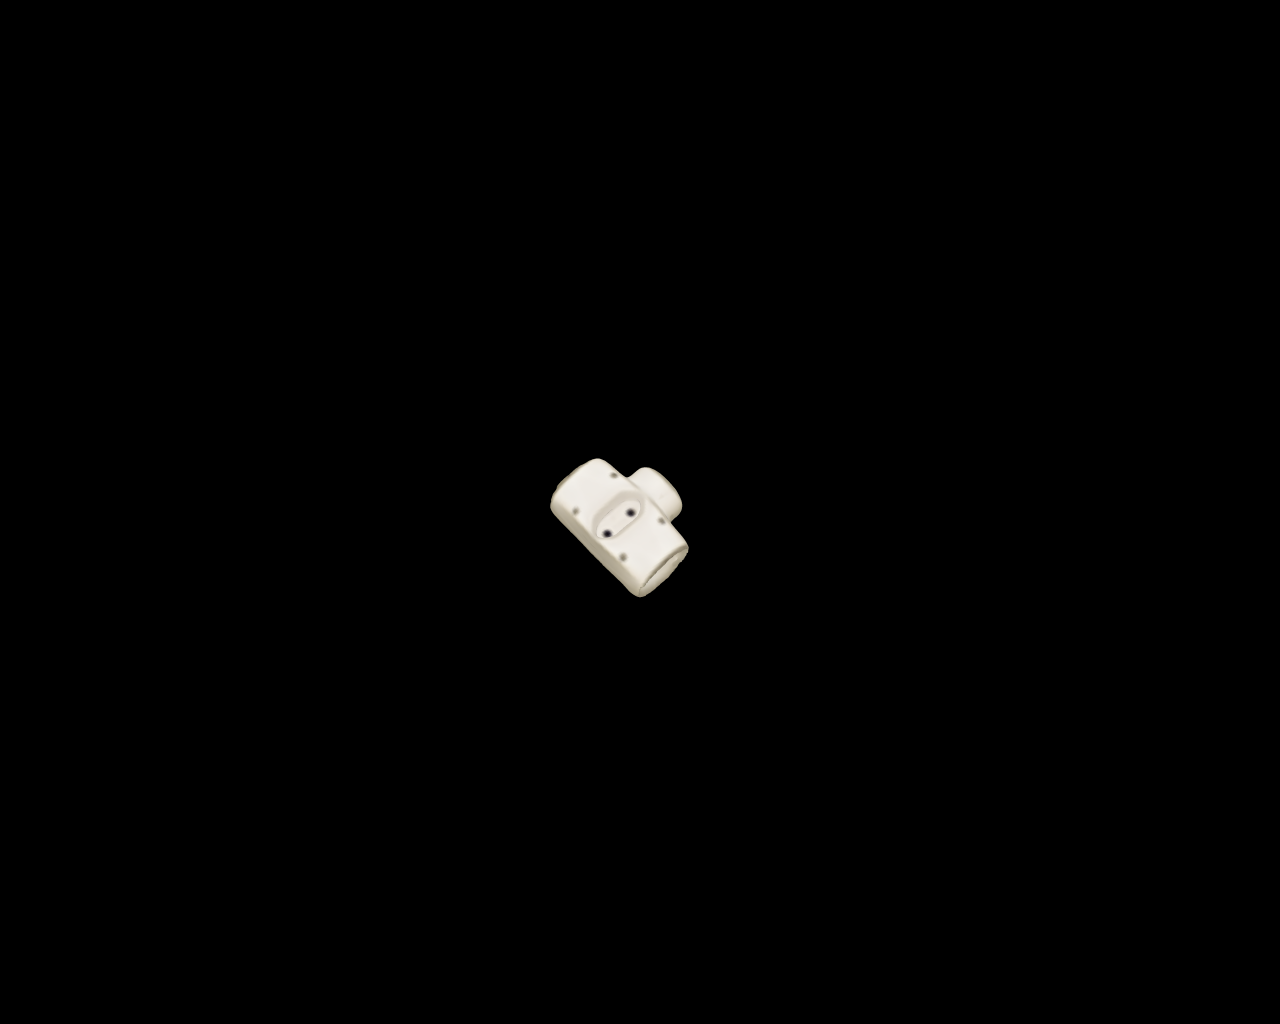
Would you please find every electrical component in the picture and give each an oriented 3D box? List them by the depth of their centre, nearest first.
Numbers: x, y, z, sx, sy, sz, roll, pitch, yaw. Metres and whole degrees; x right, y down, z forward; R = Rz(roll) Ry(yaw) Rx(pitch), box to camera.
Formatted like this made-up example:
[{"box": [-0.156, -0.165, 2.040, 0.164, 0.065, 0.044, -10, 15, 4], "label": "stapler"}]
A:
[{"box": [0.001, -0.003, 0.650, 0.079, 0.077, 0.043, -41, -15, -14], "label": "electrical component"}]
